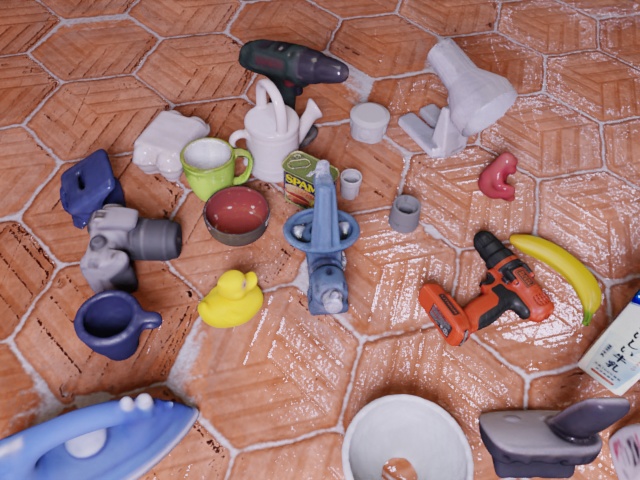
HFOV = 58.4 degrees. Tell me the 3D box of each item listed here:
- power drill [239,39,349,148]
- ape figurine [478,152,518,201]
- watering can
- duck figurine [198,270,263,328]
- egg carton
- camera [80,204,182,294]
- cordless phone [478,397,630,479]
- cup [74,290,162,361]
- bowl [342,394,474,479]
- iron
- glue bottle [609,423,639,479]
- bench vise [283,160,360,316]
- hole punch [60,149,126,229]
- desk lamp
[{"bbox_3d":[-0.050,-0.283,1.093,0.229,0.208,0.076,27,56,17],"label":"power drill"},{"bbox_3d":[0.339,-0.124,1.066,0.076,0.092,0.078,16,53,9],"label":"ape figurine"},{"bbox_3d":[-0.081,-0.209,1.043,0.100,0.194,0.173,35,58,22],"label":"watering can"},{"bbox_3d":[-0.139,0.083,0.880,0.105,0.086,0.077,-22,56,-19],"label":"duck figurine"},{"bbox_3d":[-0.282,-0.183,1.089,0.107,0.069,0.150,18,53,10],"label":"egg carton"},{"bbox_3d":[-0.299,0.006,0.921,0.137,0.101,0.143,1,52,-2],"label":"camera"},{"bbox_3d":[0.293,0.233,0.727,0.147,0.185,0.094,-2,52,-5],"label":"cordless phone"},{"bbox_3d":[-0.282,0.132,0.828,0.118,0.095,0.091,-2,52,-5],"label":"cup"},{"bbox_3d":[0.108,0.291,0.740,0.167,0.075,0.167,2,52,-2],"label":"bowl"},{"bbox_3d":[-0.282,0.243,0.712,0.259,0.141,0.118,-21,56,-19],"label":"iron"},{"bbox_3d":[0.424,0.258,0.722,0.037,0.173,0.078,-1,52,-4],"label":"glue bottle"},{"bbox_3d":[0.019,-0.001,0.870,0.122,0.220,0.207,-19,56,-17],"label":"bench vise"},{"bbox_3d":[-0.401,-0.091,0.996,0.101,0.091,0.108,-17,55,-16],"label":"hole punch"},{"bbox_3d":[0.254,-0.257,1.088,0.118,0.213,0.202,-26,58,-21],"label":"desk lamp"}]
